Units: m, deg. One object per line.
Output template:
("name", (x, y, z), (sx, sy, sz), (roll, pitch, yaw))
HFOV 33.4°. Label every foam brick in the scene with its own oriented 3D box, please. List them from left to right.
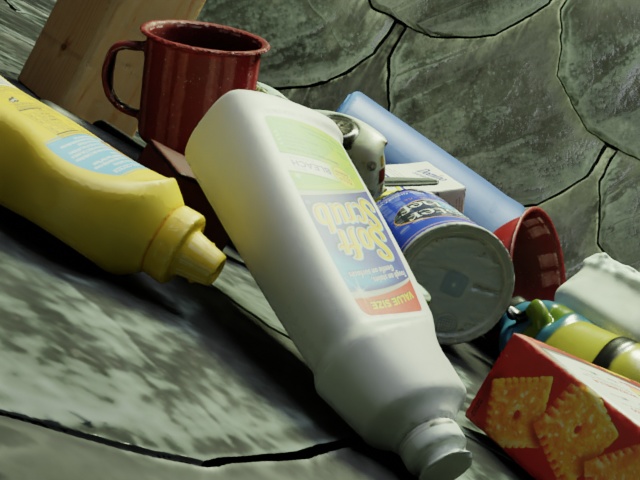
("foam brick", (-0.090, -0.022, 0.679), (0.053, 0.051, 0.078), (27, 8, -29))

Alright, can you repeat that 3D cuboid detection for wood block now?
("wood block", (-0.181, -0.210, 0.985), (0.090, 0.206, 0.091), (22, 11, -48))

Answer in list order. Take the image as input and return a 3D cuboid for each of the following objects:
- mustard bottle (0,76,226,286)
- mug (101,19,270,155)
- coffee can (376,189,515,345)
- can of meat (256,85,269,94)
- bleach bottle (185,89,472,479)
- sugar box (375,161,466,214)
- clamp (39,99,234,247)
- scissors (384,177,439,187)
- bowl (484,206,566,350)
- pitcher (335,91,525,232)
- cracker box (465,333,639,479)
("mustard bottle", (-0.133, -0.033, 0.556), (0.192, 0.058, 0.096), (30, 8, 7))
("mug", (-0.100, -0.110, 0.772), (0.117, 0.081, 0.093), (8, 22, -6))
("coffee can", (0.095, 0.019, 0.920), (0.102, 0.103, 0.140), (28, 8, -16))
("can of meat", (-0.059, -0.068, 0.867), (0.057, 0.084, 0.102), (30, -13, 25))
("bleach bottle", (0.013, 0.023, 0.571), (0.102, 0.068, 0.251), (15, 33, -43))
("sugar box", (0.044, -0.040, 1.051), (0.176, 0.048, 0.093), (-3, 22, -20))
("clamp", (-0.109, -0.039, 0.769), (0.210, 0.036, 0.164), (31, 4, 9))
("scissors", (0.005, -0.062, 1.005), (0.201, 0.016, 0.096), (-5, 25, -1))
("bowl", (0.188, 0.049, 1.035), (0.055, 0.162, 0.161), (-2, -11, 31))
("pitcher", (0.098, -0.051, 1.208), (0.243, 0.145, 0.149), (37, -3, -4))
("cracker box", (0.209, 0.150, 0.616), (0.164, 0.072, 0.214), (24, 11, -35))
